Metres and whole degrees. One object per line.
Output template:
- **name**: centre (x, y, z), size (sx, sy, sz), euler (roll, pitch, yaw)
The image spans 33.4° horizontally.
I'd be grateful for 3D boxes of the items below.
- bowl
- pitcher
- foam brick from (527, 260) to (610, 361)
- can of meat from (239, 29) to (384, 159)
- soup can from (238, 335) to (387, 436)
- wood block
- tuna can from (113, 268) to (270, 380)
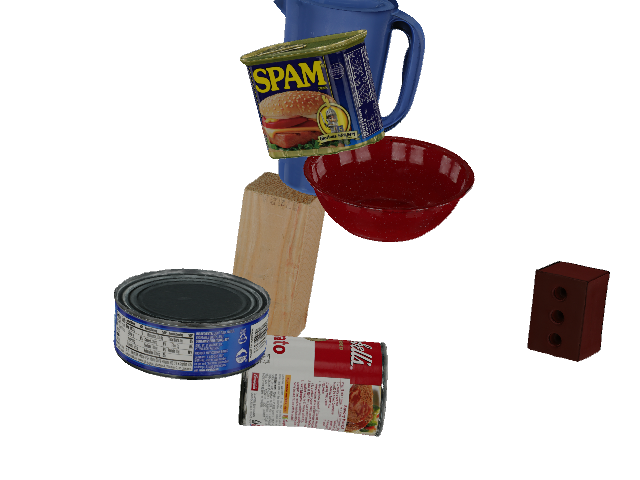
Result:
- **bowl**: centre (0.063, -0.044, 1.019), size (0.162, 0.055, 0.162), euler (2, 29, -1)
- **pitcher**: centre (0.023, -0.179, 1.287), size (0.144, 0.243, 0.149), euler (-7, 28, -26)
- **foam brick**: centre (0.225, 0.064, 0.971), size (0.053, 0.078, 0.051), euler (13, 18, 35)
- **can of meat**: centre (-0.005, -0.112, 0.832), size (0.102, 0.084, 0.057), euler (-1, 21, 37)
- **soup can**: centre (-0.006, 0.104, 0.772), size (0.102, 0.068, 0.068), euler (4, 0, -2)
- **wood block**: centre (-0.059, 0.026, 1.399), size (0.090, 0.206, 0.090), euler (15, 22, 12)
- **tuna can**: centre (-0.071, 0.045, 0.590), size (0.086, 0.034, 0.086), euler (4, 17, -2)
